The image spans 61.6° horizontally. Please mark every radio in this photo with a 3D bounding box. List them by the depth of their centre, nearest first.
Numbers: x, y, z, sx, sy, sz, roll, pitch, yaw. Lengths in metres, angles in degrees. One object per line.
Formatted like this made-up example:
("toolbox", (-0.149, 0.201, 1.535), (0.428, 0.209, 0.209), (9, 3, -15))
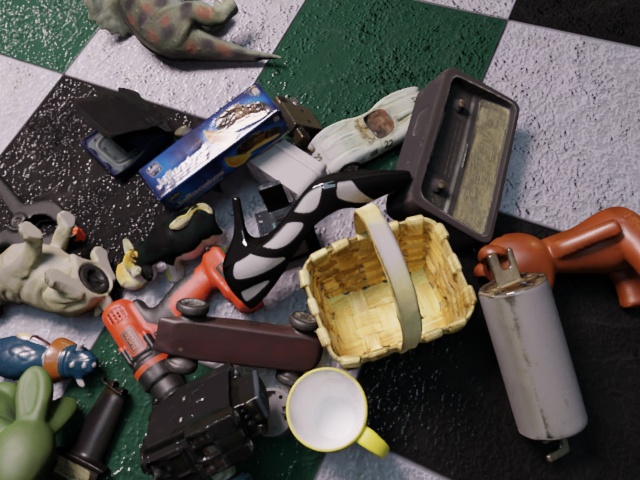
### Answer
("radio", (0.180, -0.110, 0.727), (0.131, 0.073, 0.229), (25, 66, -15))

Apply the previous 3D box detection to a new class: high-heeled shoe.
("high-heeled shoe", (-0.001, -0.002, 0.659), (0.249, 0.086, 0.145), (-11, 103, 1))

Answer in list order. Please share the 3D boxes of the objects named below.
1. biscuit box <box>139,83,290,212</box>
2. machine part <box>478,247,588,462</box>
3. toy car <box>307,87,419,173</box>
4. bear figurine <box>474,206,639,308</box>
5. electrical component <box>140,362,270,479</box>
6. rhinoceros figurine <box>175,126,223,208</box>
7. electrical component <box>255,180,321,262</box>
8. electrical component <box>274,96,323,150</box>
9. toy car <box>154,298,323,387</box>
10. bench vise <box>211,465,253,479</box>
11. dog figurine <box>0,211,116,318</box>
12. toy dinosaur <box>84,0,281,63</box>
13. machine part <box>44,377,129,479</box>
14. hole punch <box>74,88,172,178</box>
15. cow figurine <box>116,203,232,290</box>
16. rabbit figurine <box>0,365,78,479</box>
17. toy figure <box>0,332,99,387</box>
("biscuit box", (-0.142, -0.123, 0.732), (0.203, 0.059, 0.063), (-38, 71, -2))
("machine part", (0.235, 0.126, 0.593), (0.079, 0.079, 0.243), (-18, 93, -1))
("toy car", (0.077, -0.159, 0.802), (0.202, 0.056, 0.073), (-28, 64, -6))
("bear figurine", (0.295, 0.036, 0.645), (0.196, 0.120, 0.132), (-19, 67, 1))
("electrical component", (-0.120, 0.195, 0.582), (0.134, 0.058, 0.115), (-26, 20, -4))
("rhinoceros figurine", (-0.167, -0.120, 0.813), (0.190, 0.073, 0.112), (-32, 68, -4))
("electrical component", (-0.046, -0.022, 0.719), (0.075, 0.119, 0.048), (-17, 50, -3))
("electrical component", (-0.045, -0.179, 0.829), (0.045, 0.078, 0.102), (-48, 65, 31))
("toy car", (-0.095, 0.123, 0.655), (0.202, 0.053, 0.089), (9, 103, -13))
("bench vise", (-0.018, 0.308, 0.547), (0.241, 0.128, 0.223), (-26, 70, 16))
("dog figurine", (-0.400, 0.074, 0.756), (0.190, 0.121, 0.172), (-37, 83, 19))
("toy dinosaur", (-0.267, -0.384, 0.934), (0.192, 0.131, 0.405), (-45, 71, 0))
("machine part", (-0.285, 0.245, 0.675), (0.084, 0.039, 0.139), (11, 68, 22))
("hole punch", (-0.315, -0.172, 0.861), (0.142, 0.092, 0.116), (38, 45, 25))
("cow figurine", (-0.213, 0.012, 0.742), (0.167, 0.098, 0.068), (-30, 71, -7))
("rabbit figurine", (-0.365, 0.241, 0.639), (0.170, 0.121, 0.159), (5, 44, 35))
("toy figure", (-0.365, 0.157, 0.716), (0.155, 0.064, 0.058), (3, 27, 5))
